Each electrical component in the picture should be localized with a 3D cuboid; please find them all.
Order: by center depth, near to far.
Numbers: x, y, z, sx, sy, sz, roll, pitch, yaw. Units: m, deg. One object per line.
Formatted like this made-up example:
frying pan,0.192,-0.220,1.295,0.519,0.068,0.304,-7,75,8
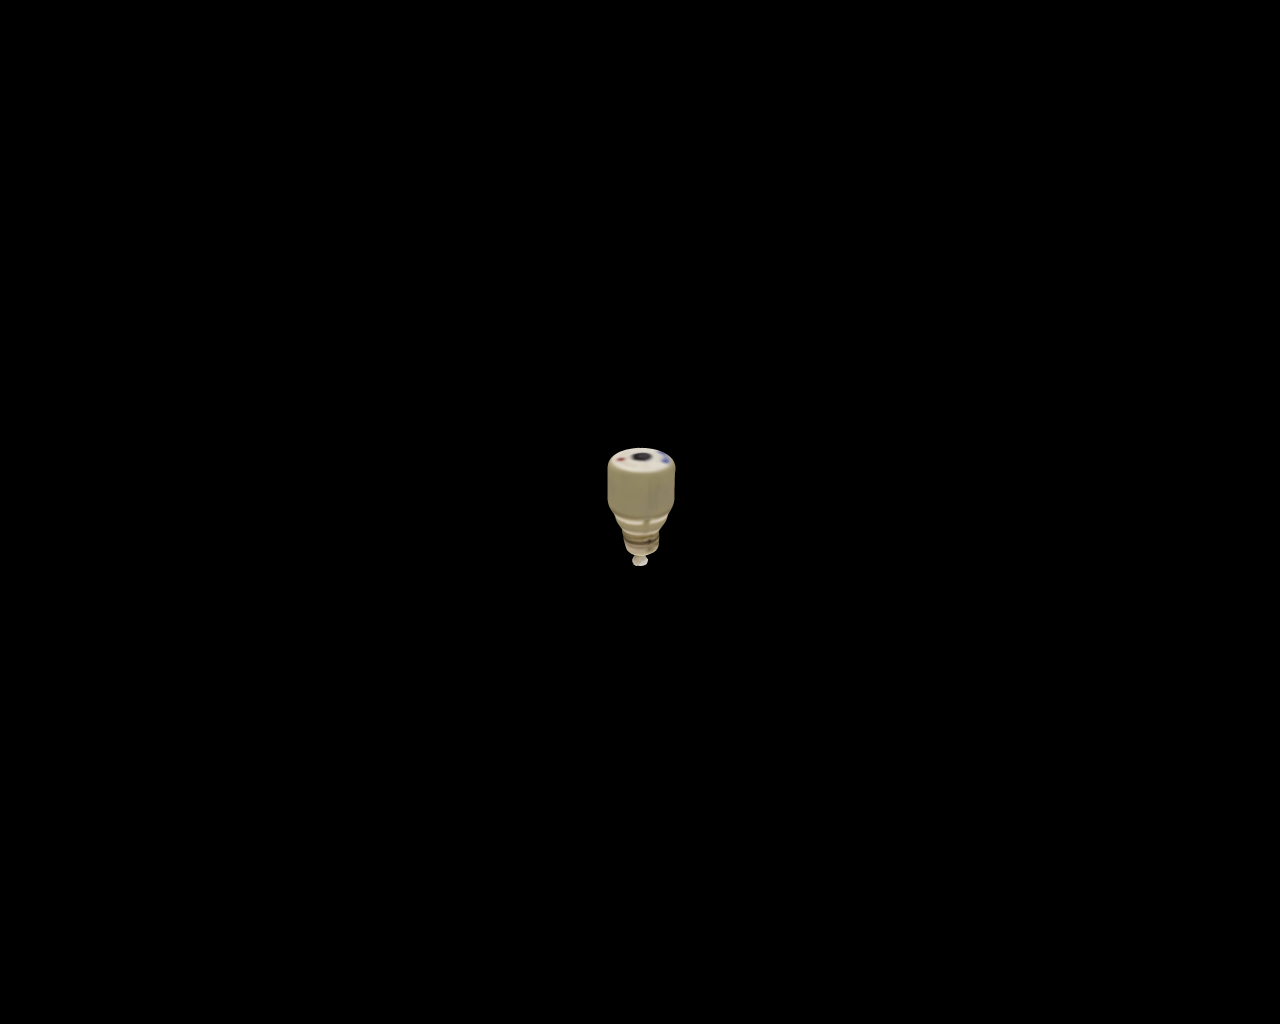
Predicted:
electrical component,0.001,-0.003,0.650,0.040,0.078,0.040,0,26,0
